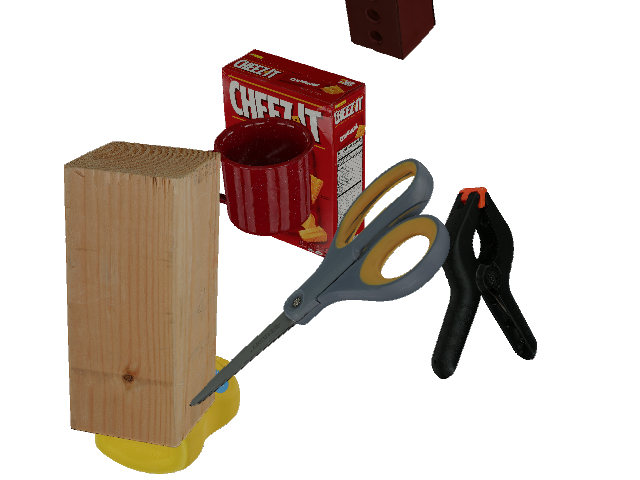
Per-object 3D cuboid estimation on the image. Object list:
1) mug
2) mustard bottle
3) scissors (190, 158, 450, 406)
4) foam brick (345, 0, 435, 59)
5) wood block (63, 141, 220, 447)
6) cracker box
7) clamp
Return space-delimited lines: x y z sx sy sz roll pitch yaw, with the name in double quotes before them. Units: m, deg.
"mug" -0.062 -0.058 1.004 0.117 0.081 0.093 0 36 5
"mustard bottle" -0.132 0.157 1.036 0.096 0.058 0.191 8 18 17
"scissors" 0.002 0.041 0.609 0.016 0.202 0.096 36 5 -34
"foam brick" 0.054 -0.192 0.841 0.053 0.051 0.078 24 -30 27
"wood block" -0.133 0.038 0.804 0.091 0.206 0.090 8 19 12
"cracker box" -0.032 -0.099 1.260 0.164 0.214 0.072 22 41 30
"clamp" 0.136 0.041 0.958 0.120 0.171 0.039 -18 7 -40
